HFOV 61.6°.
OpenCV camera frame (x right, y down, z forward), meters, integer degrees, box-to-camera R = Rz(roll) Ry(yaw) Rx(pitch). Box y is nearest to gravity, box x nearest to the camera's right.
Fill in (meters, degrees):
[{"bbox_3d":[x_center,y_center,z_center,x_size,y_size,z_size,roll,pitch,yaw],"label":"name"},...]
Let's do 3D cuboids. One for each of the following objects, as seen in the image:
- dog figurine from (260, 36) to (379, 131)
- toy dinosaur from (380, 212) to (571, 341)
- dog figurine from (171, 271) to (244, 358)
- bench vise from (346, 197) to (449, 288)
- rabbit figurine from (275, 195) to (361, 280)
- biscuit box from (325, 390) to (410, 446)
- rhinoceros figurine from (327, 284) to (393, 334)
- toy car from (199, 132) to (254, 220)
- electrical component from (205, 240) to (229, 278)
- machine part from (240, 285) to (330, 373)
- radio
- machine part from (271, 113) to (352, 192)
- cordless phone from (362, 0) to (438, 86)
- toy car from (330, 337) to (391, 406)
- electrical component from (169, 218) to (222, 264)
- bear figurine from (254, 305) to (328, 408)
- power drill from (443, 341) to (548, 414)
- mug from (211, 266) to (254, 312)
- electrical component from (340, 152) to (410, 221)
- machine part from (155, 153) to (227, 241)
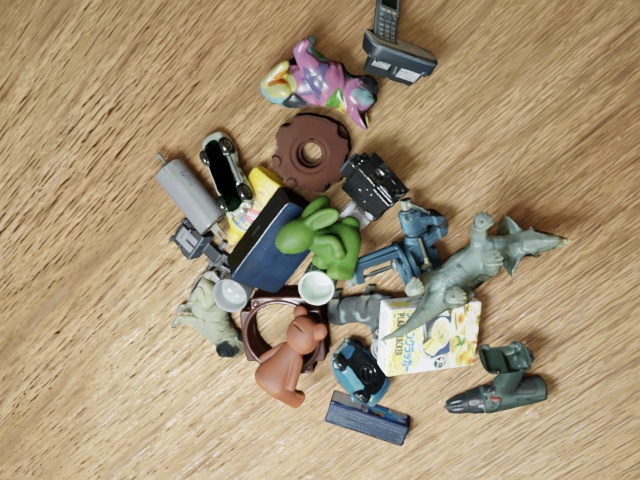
[{"bbox_3d":[0.009,-0.296,1.099,0.191,0.108,0.219,-41,99,18],"label":"dog figurine"},{"bbox_3d":[0.295,0.074,1.098,0.405,0.192,0.131,-38,62,11],"label":"toy dinosaur"},{"bbox_3d":[-0.238,0.183,1.303,0.190,0.121,0.172,31,115,-14],"label":"dog figurine"},{"bbox_3d":[0.163,0.030,1.152,0.241,0.129,0.223,-21,121,-2],"label":"bench vise"},{"bbox_3d":[-0.002,-0.003,1.101,0.170,0.121,0.159,11,113,-27],"label":"rabbit figurine"},{"bbox_3d":[0.118,0.439,1.326,0.203,0.059,0.062,18,108,5],"label":"biscuit box"},{"bbox_3d":[0.108,0.164,1.237,0.190,0.073,0.112,-1,105,10],"label":"rhinoceros figurine"},{"bbox_3d":[-0.204,-0.142,1.181,0.073,0.056,0.201,-27,78,23],"label":"toy car"},{"bbox_3d":[-0.236,0.048,1.291,0.063,0.021,0.094,32,108,-1],"label":"electrical component"},{"bbox_3d":[-0.082,0.214,1.281,0.202,0.087,0.200,-3,106,10],"label":"machine part"},{"bbox_3d":[-0.094,0.006,1.200,0.131,0.073,0.229,26,114,-32],"label":"radio"},{"bbox_3d":[-0.018,-0.188,1.162,0.179,0.056,0.179,2,106,8],"label":"machine part"},{"bbox_3d":[0.159,-0.410,1.051,0.146,0.089,0.184,12,76,-17],"label":"cordless phone"},{"bbox_3d":[0.080,0.316,1.274,0.161,0.109,0.103,48,141,-4],"label":"toy car"},{"bbox_3d":[-0.289,0.010,1.262,0.119,0.048,0.075,46,111,13],"label":"electrical component"},{"bbox_3d":[-0.056,0.256,1.198,0.120,0.131,0.196,30,79,35],"label":"bear figurine"},{"bbox_3d":[0.391,0.320,1.199,0.232,0.086,0.207,-8,128,6],"label":"power drill"},{"bbox_3d":[-0.202,0.103,1.256,0.109,0.107,0.080,38,112,1],"label":"mug"},{"bbox_3d":[0.103,-0.115,1.107,0.134,0.115,0.058,46,66,3],"label":"electrical component"},{"bbox_3d":[-0.292,-0.099,1.220,0.079,0.079,0.243,-38,91,18],"label":"machine part"}]
